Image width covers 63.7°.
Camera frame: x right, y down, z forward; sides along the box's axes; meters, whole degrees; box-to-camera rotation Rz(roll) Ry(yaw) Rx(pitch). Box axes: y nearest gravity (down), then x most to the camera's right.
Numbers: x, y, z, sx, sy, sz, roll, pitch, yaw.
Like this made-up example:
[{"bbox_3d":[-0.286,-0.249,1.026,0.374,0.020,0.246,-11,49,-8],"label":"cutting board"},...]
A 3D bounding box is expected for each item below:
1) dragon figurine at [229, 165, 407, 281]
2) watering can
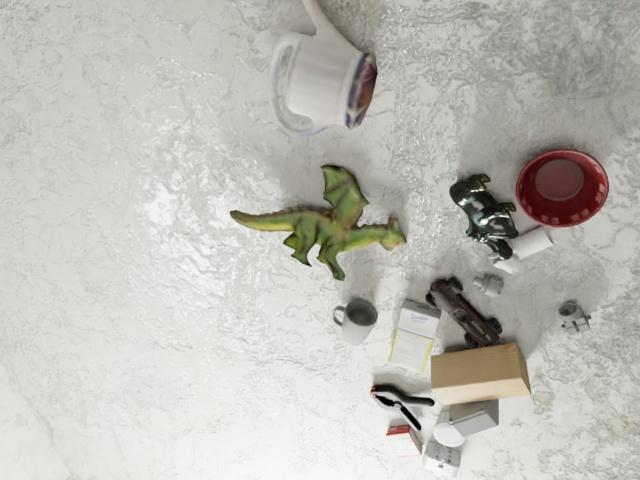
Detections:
[{"bbox_3d":[0.004,-0.060,1.189,0.411,0.123,0.240,27,105,4],"label":"dragon figurine"},{"bbox_3d":[0.008,-0.357,1.013,0.225,0.106,0.340,19,121,10],"label":"watering can"}]
